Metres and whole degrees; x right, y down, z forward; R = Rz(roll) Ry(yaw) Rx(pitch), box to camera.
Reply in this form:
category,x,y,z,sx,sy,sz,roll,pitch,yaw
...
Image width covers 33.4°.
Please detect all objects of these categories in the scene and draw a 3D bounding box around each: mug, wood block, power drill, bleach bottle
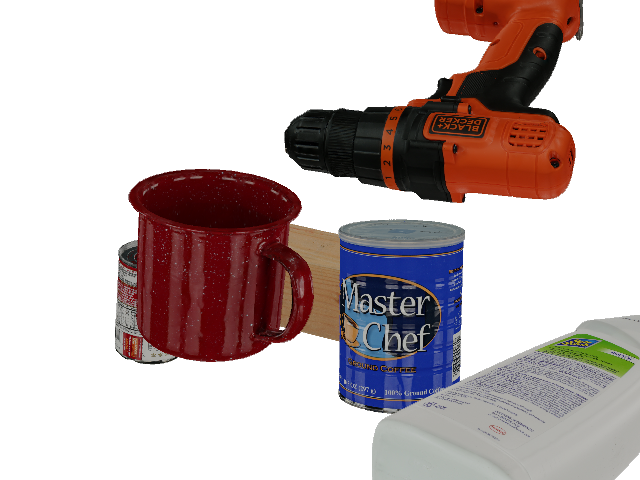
category,x,y,z,sx,sy,sz,roll,pitch,yaw
mug,-0.050,0.018,0.584,0.117,0.081,0.093,21,27,33
wood block,-0.007,0.045,1.181,0.206,0.091,0.090,13,24,19
power drill,0.086,-0.105,0.697,0.185,0.187,0.057,9,-36,22
bleach bottle,0.147,0.096,0.605,0.250,0.068,0.103,-19,27,-40

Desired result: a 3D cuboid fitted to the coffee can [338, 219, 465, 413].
category,x,y,z,sx,sy,sz,roll,pitch,yaw
coffee can,0.066,0.059,0.877,0.103,0.140,0.103,0,10,0

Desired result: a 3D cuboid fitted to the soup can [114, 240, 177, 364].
category,x,y,z,sx,sy,sz,roll,pitch,yaw
soup can,-0.161,0.058,1.018,0.068,0.102,0.068,6,22,-3
